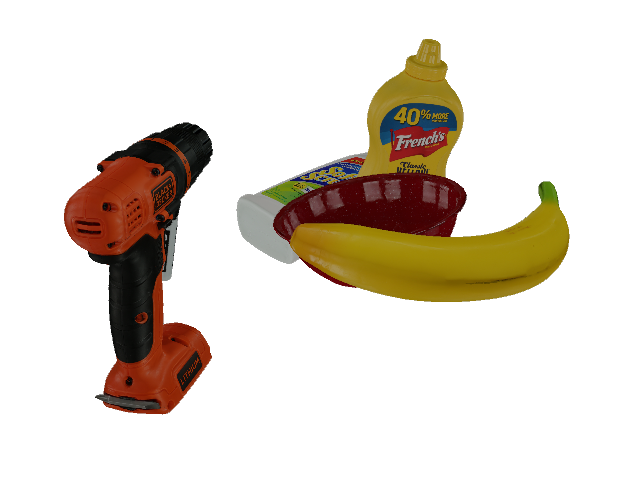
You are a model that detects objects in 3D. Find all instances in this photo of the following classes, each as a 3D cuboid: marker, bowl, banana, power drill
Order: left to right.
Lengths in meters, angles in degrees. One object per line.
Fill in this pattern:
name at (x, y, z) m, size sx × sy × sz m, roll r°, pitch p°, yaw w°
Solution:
power drill at (-0.122, 0.018, 0.790) m, size 0.057 × 0.188 × 0.184 m, roll 4°, pitch 24°, yaw 18°
marker at (-0.168, -0.003, 1.174) m, size 0.020 × 0.121 × 0.020 m, roll 8°, pitch 42°, yaw -7°
bowl at (0.045, -0.004, 0.891) m, size 0.162 × 0.055 × 0.162 m, roll -10°, pitch 22°, yaw 4°
banana at (0.078, 0.007, 0.615) m, size 0.197 × 0.037 × 0.070 m, roll -9°, pitch 40°, yaw -33°

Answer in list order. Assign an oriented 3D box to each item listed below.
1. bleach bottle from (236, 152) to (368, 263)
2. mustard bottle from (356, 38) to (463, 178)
bleach bottle at (0.024, -0.062, 1.307) m, size 0.250 × 0.068 × 0.103 m, roll -31°, pitch 44°, yaw -33°
mustard bottle at (0.093, -0.109, 1.075) m, size 0.096 × 0.192 × 0.058 m, roll 3°, pitch 27°, yaw -12°
